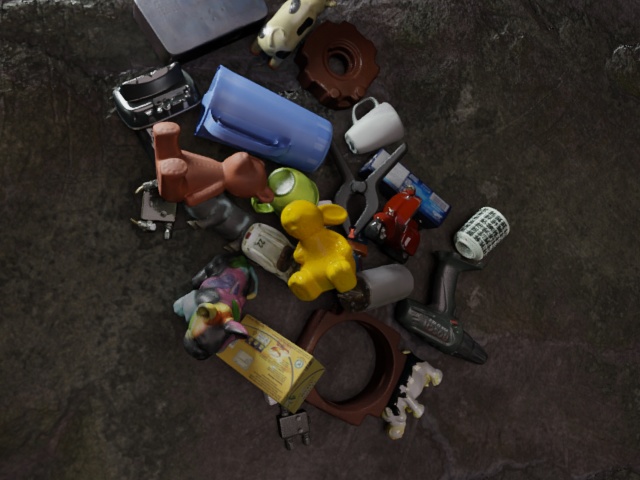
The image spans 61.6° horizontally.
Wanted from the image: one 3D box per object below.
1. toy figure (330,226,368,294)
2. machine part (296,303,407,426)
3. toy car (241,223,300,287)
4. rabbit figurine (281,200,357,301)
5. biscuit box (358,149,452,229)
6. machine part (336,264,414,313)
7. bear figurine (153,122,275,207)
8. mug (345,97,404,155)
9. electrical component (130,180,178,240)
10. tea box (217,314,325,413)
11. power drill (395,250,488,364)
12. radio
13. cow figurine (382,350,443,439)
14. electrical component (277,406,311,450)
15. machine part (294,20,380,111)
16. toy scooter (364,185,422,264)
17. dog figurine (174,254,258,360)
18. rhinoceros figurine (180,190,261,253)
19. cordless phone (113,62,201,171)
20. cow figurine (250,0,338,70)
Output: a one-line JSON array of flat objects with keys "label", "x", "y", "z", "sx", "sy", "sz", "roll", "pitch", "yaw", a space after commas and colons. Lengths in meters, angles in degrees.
[{"label": "toy figure", "x": 0.060, "y": 0.035, "z": 1.080, "sx": 0.064, "sy": 0.058, "sz": 0.154, "roll": 28, "pitch": 74, "yaw": -18}, {"label": "machine part", "x": 0.050, "y": 0.238, "z": 1.046, "sx": 0.201, "sy": 0.087, "sz": 0.201, "roll": 30, "pitch": 78, "yaw": -14}, {"label": "toy car", "x": -0.065, "y": 0.039, "z": 1.010, "sx": 0.201, "sy": 0.056, "sz": 0.073, "roll": 38, "pitch": 71, "yaw": -38}, {"label": "rabbit figurine", "x": -0.002, "y": -0.003, "z": 0.954, "sx": 0.173, "sy": 0.122, "sz": 0.162, "roll": 57, "pitch": 38, "yaw": -23}, {"label": "biscuit box", "x": 0.179, "y": -0.103, "z": 1.129, "sx": 0.202, "sy": 0.063, "sz": 0.059, "roll": 38, "pitch": 74, "yaw": -13}, {"label": "machine part", "x": 0.110, "y": 0.091, "z": 1.041, "sx": 0.243, "sy": 0.079, "sz": 0.079, "roll": -8, "pitch": 88, "yaw": -52}, {"label": "bear figurine", "x": -0.173, "y": -0.119, "z": 0.904, "sx": 0.196, "sy": 0.131, "sz": 0.120, "roll": -5, "pitch": 59, "yaw": -16}, {"label": "mug", "x": 0.102, "y": -0.231, "z": 1.103, "sx": 0.107, "sy": 0.081, "sz": 0.109, "roll": -33, "pitch": 104, "yaw": -8}, {"label": "electrical component", "x": -0.297, "y": -0.056, "z": 0.969, "sx": 0.078, "sy": 0.045, "sz": 0.102, "roll": 12, "pitch": 82, "yaw": -16}, {"label": "tea box", "x": -0.089, "y": 0.216, "z": 0.956, "sx": 0.098, "sy": 0.170, "sz": 0.068, "roll": -52, "pitch": 145, "yaw": -14}, {"label": "power drill", "x": 0.283, "y": 0.137, "z": 1.144, "sx": 0.232, "sy": 0.086, "sz": 0.207, "roll": 22, "pitch": 87, "yaw": -14}, {"label": "radio", "x": -0.219, "y": -0.427, "z": 1.011, "sx": 0.230, "sy": 0.073, "sz": 0.131, "roll": -31, "pitch": 97, "yaw": -17}, {"label": "cow figurine", "x": 0.166, "y": 0.312, "z": 1.089, "sx": 0.098, "sy": 0.068, "sz": 0.167, "roll": 38, "pitch": 72, "yaw": -7}, {"label": "electrical component", "x": -0.049, "y": 0.353, "z": 1.035, "sx": 0.063, "sy": 0.021, "sz": 0.094, "roll": -10, "pitch": 88, "yaw": -20}, {"label": "machine part", "x": 0.037, "y": -0.361, "z": 1.103, "sx": 0.179, "sy": 0.056, "sz": 0.179, "roll": 2, "pitch": 84, "yaw": -19}, {"label": "toy scooter", "x": 0.162, "y": -0.034, "z": 1.068, "sx": 0.135, "sy": 0.075, "sz": 0.183, "roll": -58, "pitch": 147, "yaw": -3}, {"label": "dog figurine", "x": -0.164, "y": 0.109, "z": 0.912, "sx": 0.108, "sy": 0.219, "sz": 0.191, "roll": 41, "pitch": 75, "yaw": -16}, {"label": "rhinoceros figurine", "x": -0.190, "y": -0.060, "z": 0.991, "sx": 0.190, "sy": 0.073, "sz": 0.112, "roll": 42, "pitch": 75, "yaw": -12}, {"label": "cordless phone", "x": -0.275, "y": -0.215, "z": 0.982, "sx": 0.146, "sy": 0.089, "sz": 0.184, "roll": -29, "pitch": 107, "yaw": -19}, {"label": "cow figurine", "x": -0.044, "y": -0.435, "z": 1.043, "sx": 0.085, "sy": 0.127, "sz": 0.195, "roll": 42, "pitch": 77, "yaw": -15}]
